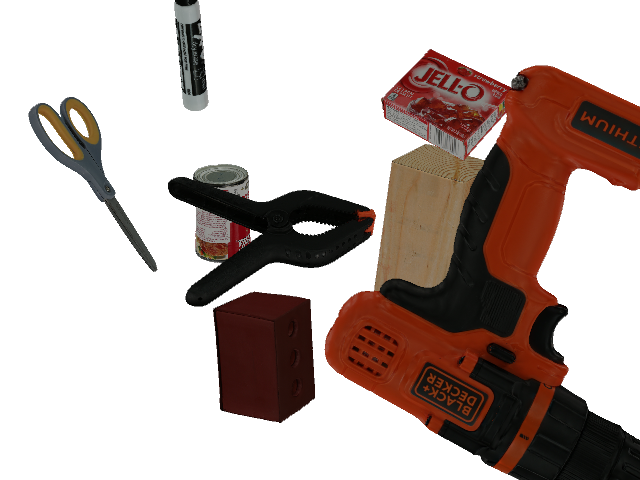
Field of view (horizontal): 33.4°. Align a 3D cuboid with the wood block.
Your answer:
[{"bbox_3d":[0.124,0.009,1.197,0.090,0.206,0.090,19,26,26],"label":"wood block"}]

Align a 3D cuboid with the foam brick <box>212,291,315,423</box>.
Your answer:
[{"bbox_3d":[-0.039,0.081,0.760,0.051,0.078,0.052,5,16,30],"label":"foam brick"}]

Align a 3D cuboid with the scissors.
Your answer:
[{"bbox_3d":[-0.220,-0.067,1.092,0.016,0.201,0.096,-26,27,27],"label":"scissors"}]

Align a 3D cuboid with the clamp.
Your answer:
[{"bbox_3d":[-0.047,-0.002,1.064,0.210,0.164,0.036,0,-42,-7],"label":"clamp"}]

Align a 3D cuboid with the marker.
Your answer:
[{"bbox_3d":[-0.092,-0.142,0.747,0.020,0.020,0.121,0,-42,-1],"label":"marker"}]

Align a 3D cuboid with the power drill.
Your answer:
[{"bbox_3d":[0.118,0.025,0.517,0.184,0.188,0.057,28,7,5],"label":"power drill"}]

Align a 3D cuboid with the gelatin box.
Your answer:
[{"bbox_3d":[0.109,-0.120,0.926,0.089,0.073,0.030,32,-26,25],"label":"gelatin box"}]

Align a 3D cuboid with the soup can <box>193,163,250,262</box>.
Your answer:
[{"bbox_3d":[-0.119,-0.034,1.286,0.068,0.102,0.068,0,26,0],"label":"soup can"}]
